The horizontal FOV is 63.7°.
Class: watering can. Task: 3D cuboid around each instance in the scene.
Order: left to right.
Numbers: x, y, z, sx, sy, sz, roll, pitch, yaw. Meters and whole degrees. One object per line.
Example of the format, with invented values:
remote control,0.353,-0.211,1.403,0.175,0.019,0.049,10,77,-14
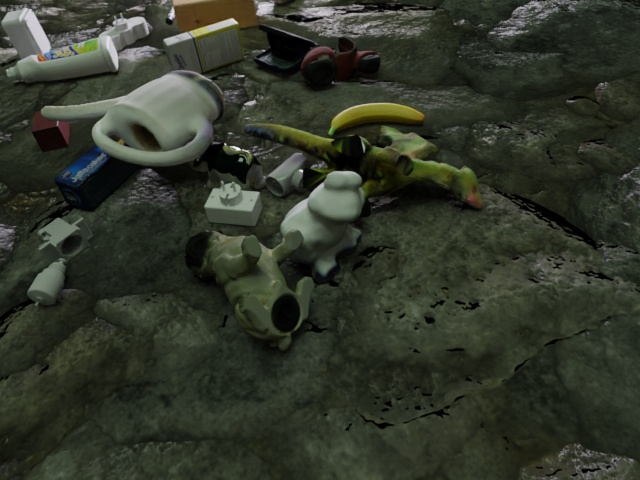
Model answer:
watering can,-0.322,-0.231,0.930,0.350,0.101,0.228,23,51,24

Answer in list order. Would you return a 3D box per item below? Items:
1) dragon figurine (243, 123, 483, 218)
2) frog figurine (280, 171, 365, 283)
dragon figurine,0.090,-0.151,0.901,0.414,0.119,0.246,30,33,24
frog figurine,0.002,-0.038,0.753,0.139,0.155,0.124,-30,50,-22
